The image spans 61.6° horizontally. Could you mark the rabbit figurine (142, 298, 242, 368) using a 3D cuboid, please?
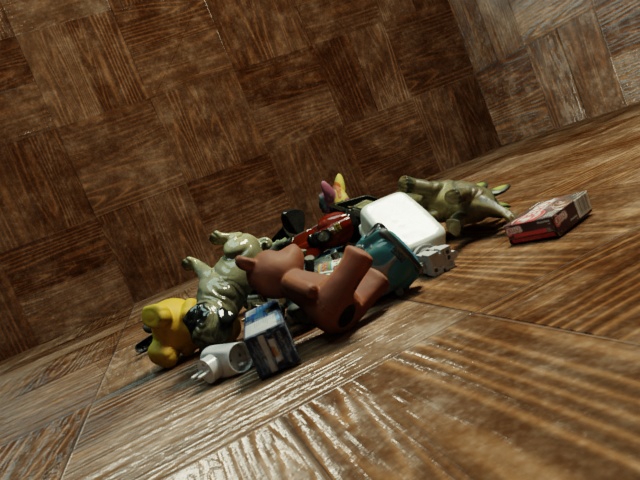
[{"bbox_3d":[-0.218,0.165,1.002,0.173,0.121,0.162,-4,3,25],"label":"rabbit figurine"}]

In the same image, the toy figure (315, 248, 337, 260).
[{"bbox_3d":[-0.007,0.070,1.240,0.154,0.057,0.064,-29,1,-16],"label":"toy figure"}]

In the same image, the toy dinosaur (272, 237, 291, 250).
[{"bbox_3d":[-0.142,0.078,1.449,0.192,0.131,0.405,-7,-5,-11],"label":"toy dinosaur"}]

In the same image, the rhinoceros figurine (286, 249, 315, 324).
[{"bbox_3d":[-0.042,0.081,0.929,0.073,0.112,0.190,-7,16,-10],"label":"rhinoceros figurine"}]

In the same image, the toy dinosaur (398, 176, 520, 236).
[{"bbox_3d":[0.263,-0.079,1.118,0.198,0.105,0.472,-3,16,-26],"label":"toy dinosaur"}]

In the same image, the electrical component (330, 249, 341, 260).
[{"bbox_3d":[0.059,0.050,0.986,0.063,0.093,0.021,-22,30,21],"label":"electrical component"}]

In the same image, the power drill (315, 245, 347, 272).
[{"bbox_3d":[0.073,0.046,1.093,0.207,0.086,0.232,-28,0,23],"label":"power drill"}]

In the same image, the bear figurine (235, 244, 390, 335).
[{"bbox_3d":[-0.018,0.051,0.789,0.196,0.120,0.132,31,79,37],"label":"bear figurine"}]

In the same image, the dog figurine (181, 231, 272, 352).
[{"bbox_3d":[-0.142,0.083,0.892,0.172,0.121,0.191,-42,34,10],"label":"dog figurine"}]

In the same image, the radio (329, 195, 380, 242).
[{"bbox_3d":[0.127,-0.043,1.275,0.131,0.073,0.230,-15,21,-28],"label":"radio"}]

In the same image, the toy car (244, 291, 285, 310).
[{"bbox_3d":[-0.116,0.122,1.176,0.073,0.056,0.202,-33,8,-27],"label":"toy car"}]

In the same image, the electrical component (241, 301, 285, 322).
[{"bbox_3d":[-0.106,0.141,1.013,0.078,0.045,0.102,6,0,-16],"label":"electrical component"}]

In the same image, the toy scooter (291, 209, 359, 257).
[{"bbox_3d":[-0.002,-0.004,1.199,0.135,0.075,0.184,-24,-3,-31],"label":"toy scooter"}]

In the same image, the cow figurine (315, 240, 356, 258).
[{"bbox_3d":[0.043,0.016,1.355,0.167,0.098,0.068,-25,0,-27],"label":"cow figurine"}]

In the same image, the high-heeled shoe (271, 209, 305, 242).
[{"bbox_3d":[-0.106,-0.021,1.430,0.145,0.086,0.248,-6,-24,15],"label":"high-heeled shoe"}]

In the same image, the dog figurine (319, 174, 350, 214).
[{"bbox_3d":[0.088,-0.078,1.470,0.108,0.219,0.192,-31,9,-40],"label":"dog figurine"}]

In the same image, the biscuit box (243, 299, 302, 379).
[{"bbox_3d":[-0.074,0.138,0.787,0.059,0.062,0.203,-23,5,-6],"label":"biscuit box"}]

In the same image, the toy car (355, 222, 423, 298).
[{"bbox_3d":[0.085,0.047,0.862,0.103,0.109,0.161,-42,2,-17],"label":"toy car"}]
